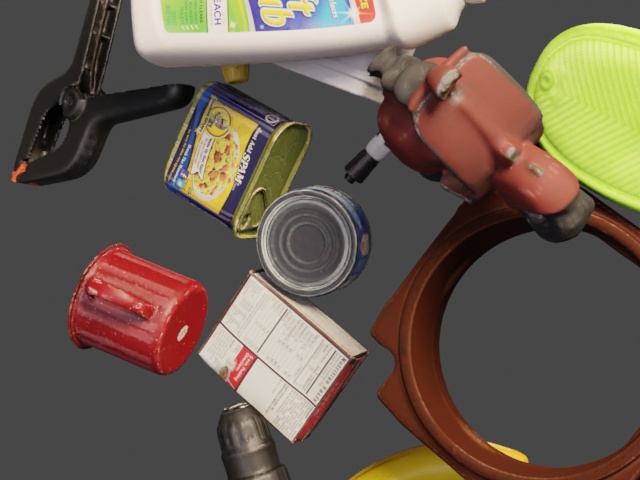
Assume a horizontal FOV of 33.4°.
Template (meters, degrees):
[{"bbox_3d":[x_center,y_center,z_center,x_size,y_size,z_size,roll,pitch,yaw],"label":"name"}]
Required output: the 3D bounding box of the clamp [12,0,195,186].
[{"bbox_3d":[-0.191,-0.112,0.900,0.210,0.036,0.165,-50,56,23],"label":"clamp"}]

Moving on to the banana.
[{"bbox_3d":[0.063,0.195,0.808,0.198,0.037,0.069,-40,94,22],"label":"banana"}]

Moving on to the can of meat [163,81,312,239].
[{"bbox_3d":[-0.068,-0.065,0.846,0.084,0.057,0.102,31,105,22],"label":"can of meat"}]

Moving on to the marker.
[{"bbox_3d":[0.061,-0.087,0.805,0.121,0.020,0.020,-45,74,20],"label":"marker"}]

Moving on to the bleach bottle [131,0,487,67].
[{"bbox_3d":[-0.005,-0.175,0.727,0.251,0.068,0.102,-1,88,21],"label":"bleach bottle"}]

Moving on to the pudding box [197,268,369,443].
[{"bbox_3d":[-0.031,0.090,0.845,0.113,0.039,0.090,39,107,17],"label":"pudding box"}]

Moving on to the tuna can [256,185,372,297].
[{"bbox_3d":[-0.005,0.001,0.827,0.086,0.033,0.086,2,96,20],"label":"tuna can"}]

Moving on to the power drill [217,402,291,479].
[{"bbox_3d":[-0.094,0.234,0.848,0.188,0.057,0.184,-20,82,32],"label":"power drill"}]

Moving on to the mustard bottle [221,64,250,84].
[{"bbox_3d":[-0.076,-0.219,0.843,0.096,0.058,0.191,-7,89,20],"label":"mustard bottle"}]

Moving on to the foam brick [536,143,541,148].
[{"bbox_3d":[0.182,-0.086,0.730,0.053,0.051,0.078,34,106,20],"label":"foam brick"}]

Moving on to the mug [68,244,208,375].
[{"bbox_3d":[-0.147,0.056,0.859,0.082,0.117,0.093,20,76,18],"label":"mug"}]
